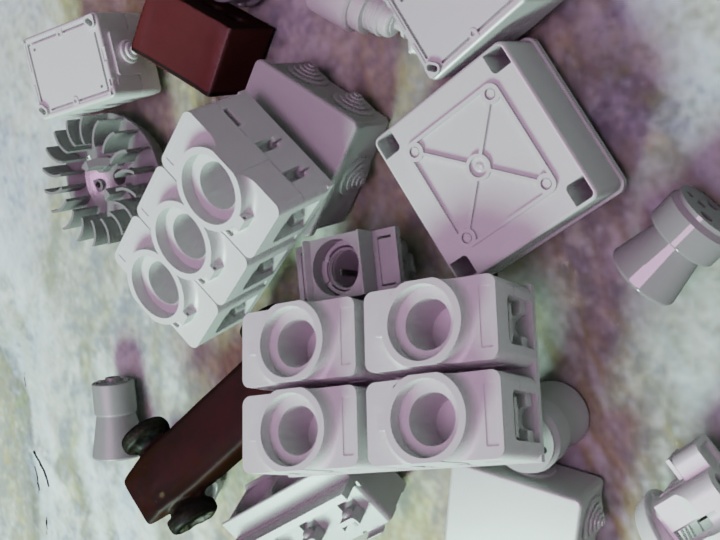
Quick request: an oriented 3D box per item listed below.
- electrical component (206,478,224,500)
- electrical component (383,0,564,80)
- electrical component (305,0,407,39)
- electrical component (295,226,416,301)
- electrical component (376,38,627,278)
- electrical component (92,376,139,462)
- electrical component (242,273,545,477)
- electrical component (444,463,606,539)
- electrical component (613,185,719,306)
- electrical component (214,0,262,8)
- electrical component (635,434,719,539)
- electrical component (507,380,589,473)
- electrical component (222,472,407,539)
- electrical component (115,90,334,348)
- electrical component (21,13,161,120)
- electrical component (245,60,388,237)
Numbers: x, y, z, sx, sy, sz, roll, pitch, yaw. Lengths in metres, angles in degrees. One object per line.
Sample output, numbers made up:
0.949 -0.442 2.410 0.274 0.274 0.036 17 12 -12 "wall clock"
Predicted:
-0.143 0.163 0.853 0.062 0.043 0.043 26 114 27 "electrical component"
0.066 -0.158 0.638 0.096 0.061 0.061 -37 78 40 "electrical component"
0.001 -0.170 0.685 0.078 0.040 0.040 34 117 22 "electrical component"
0.000 0.000 0.710 0.081 0.064 0.042 -10 80 34 "electrical component"
0.083 -0.065 0.647 0.109 0.056 0.108 -36 81 33 "electrical component"
-0.200 0.120 0.881 0.044 0.044 0.065 -2 95 33 "electrical component"
0.012 0.069 0.662 0.186 0.060 0.105 -11 74 33 "electrical component"
0.105 0.167 0.690 0.100 0.048 0.099 13 108 30 "electrical component"
0.177 -0.014 0.605 0.045 0.045 0.055 48 121 15 "electrical component"
-0.093 -0.202 0.725 0.048 0.062 0.048 8 105 31 "electrical component"
0.198 0.143 0.621 0.057 0.058 0.078 -42 77 29 "electrical component"
0.112 0.097 0.666 0.045 0.055 0.045 8 105 31 "electrical component"
-0.031 0.167 0.768 0.121 0.078 0.063 -35 103 33 "electrical component"
-0.097 -0.029 0.710 0.089 0.062 0.150 47 132 12 "electrical component"
-0.193 -0.153 0.801 0.096 0.061 0.061 -9 96 34 "electrical component"
-0.038 -0.084 0.725 0.100 0.048 0.099 36 118 21 "electrical component"
